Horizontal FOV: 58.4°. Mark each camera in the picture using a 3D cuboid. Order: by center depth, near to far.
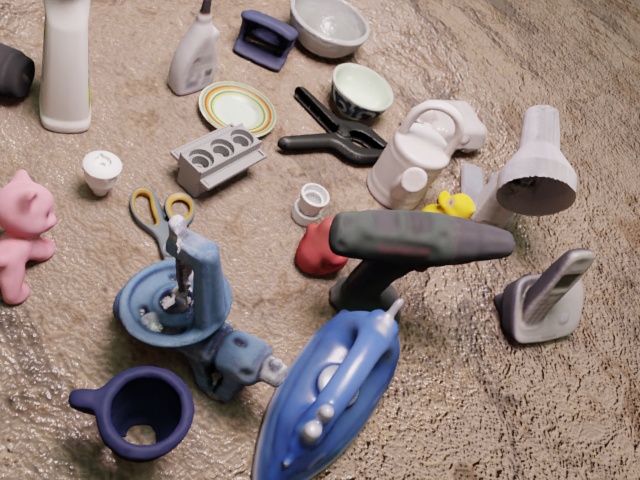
[{"bbox_3d":[-0.469,-0.239,0.765,0.137,0.100,0.143,20,49,-10],"label":"camera"}]

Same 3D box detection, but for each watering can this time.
[{"bbox_3d":[0.159,-0.136,0.919,0.101,0.194,0.172,9,52,-19],"label":"watering can"}]

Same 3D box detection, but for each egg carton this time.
[{"bbox_3d":[0.247,-0.216,1.103,0.151,0.069,0.107,-6,58,-29],"label":"egg carton"}]

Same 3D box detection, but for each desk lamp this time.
[{"bbox_3d":[0.330,-0.110,0.965,0.118,0.213,0.203,18,50,-11],"label":"desk lamp"}]

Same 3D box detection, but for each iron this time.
[{"bbox_3d":[0.017,0.174,0.652,0.118,0.141,0.259,36,48,4],"label":"iron"}]

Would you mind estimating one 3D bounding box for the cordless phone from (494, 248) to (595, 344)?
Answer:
[{"bbox_3d":[0.366,0.076,0.860,0.148,0.185,0.094,-5,58,-28],"label":"cordless phone"}]

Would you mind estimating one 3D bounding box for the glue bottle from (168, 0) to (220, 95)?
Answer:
[{"bbox_3d":[-0.190,-0.308,0.900,0.078,0.173,0.037,-31,72,-38],"label":"glue bottle"}]

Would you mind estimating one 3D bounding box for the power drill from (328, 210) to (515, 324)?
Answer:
[{"bbox_3d":[0.108,0.034,0.756,0.230,0.208,0.075,10,51,-18],"label":"power drill"}]

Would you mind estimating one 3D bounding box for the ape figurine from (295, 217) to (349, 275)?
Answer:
[{"bbox_3d":[0.007,0.003,0.810,0.076,0.092,0.077,-14,62,-32],"label":"ape figurine"}]

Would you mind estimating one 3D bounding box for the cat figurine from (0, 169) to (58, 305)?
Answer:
[{"bbox_3d":[-0.340,-0.011,0.642,0.067,0.117,0.128,18,50,-11],"label":"cat figurine"}]

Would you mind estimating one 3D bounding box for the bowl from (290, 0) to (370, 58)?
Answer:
[{"bbox_3d":[0.010,-0.417,1.142,0.168,0.074,0.167,13,51,-16],"label":"bowl"}]

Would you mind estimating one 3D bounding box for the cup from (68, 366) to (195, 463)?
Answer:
[{"bbox_3d":[-0.193,0.184,0.577,0.118,0.095,0.091,16,50,-14],"label":"cup"}]

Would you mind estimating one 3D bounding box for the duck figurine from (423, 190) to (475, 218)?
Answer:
[{"bbox_3d":[0.224,-0.036,0.945,0.104,0.086,0.078,46,50,13],"label":"duck figurine"}]

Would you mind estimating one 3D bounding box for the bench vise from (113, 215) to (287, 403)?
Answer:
[{"bbox_3d":[-0.116,0.069,0.617,0.207,0.219,0.121,21,49,-9],"label":"bench vise"}]

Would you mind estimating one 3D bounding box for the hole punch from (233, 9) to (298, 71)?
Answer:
[{"bbox_3d":[-0.097,-0.387,1.058,0.109,0.091,0.101,23,49,-8],"label":"hole punch"}]
